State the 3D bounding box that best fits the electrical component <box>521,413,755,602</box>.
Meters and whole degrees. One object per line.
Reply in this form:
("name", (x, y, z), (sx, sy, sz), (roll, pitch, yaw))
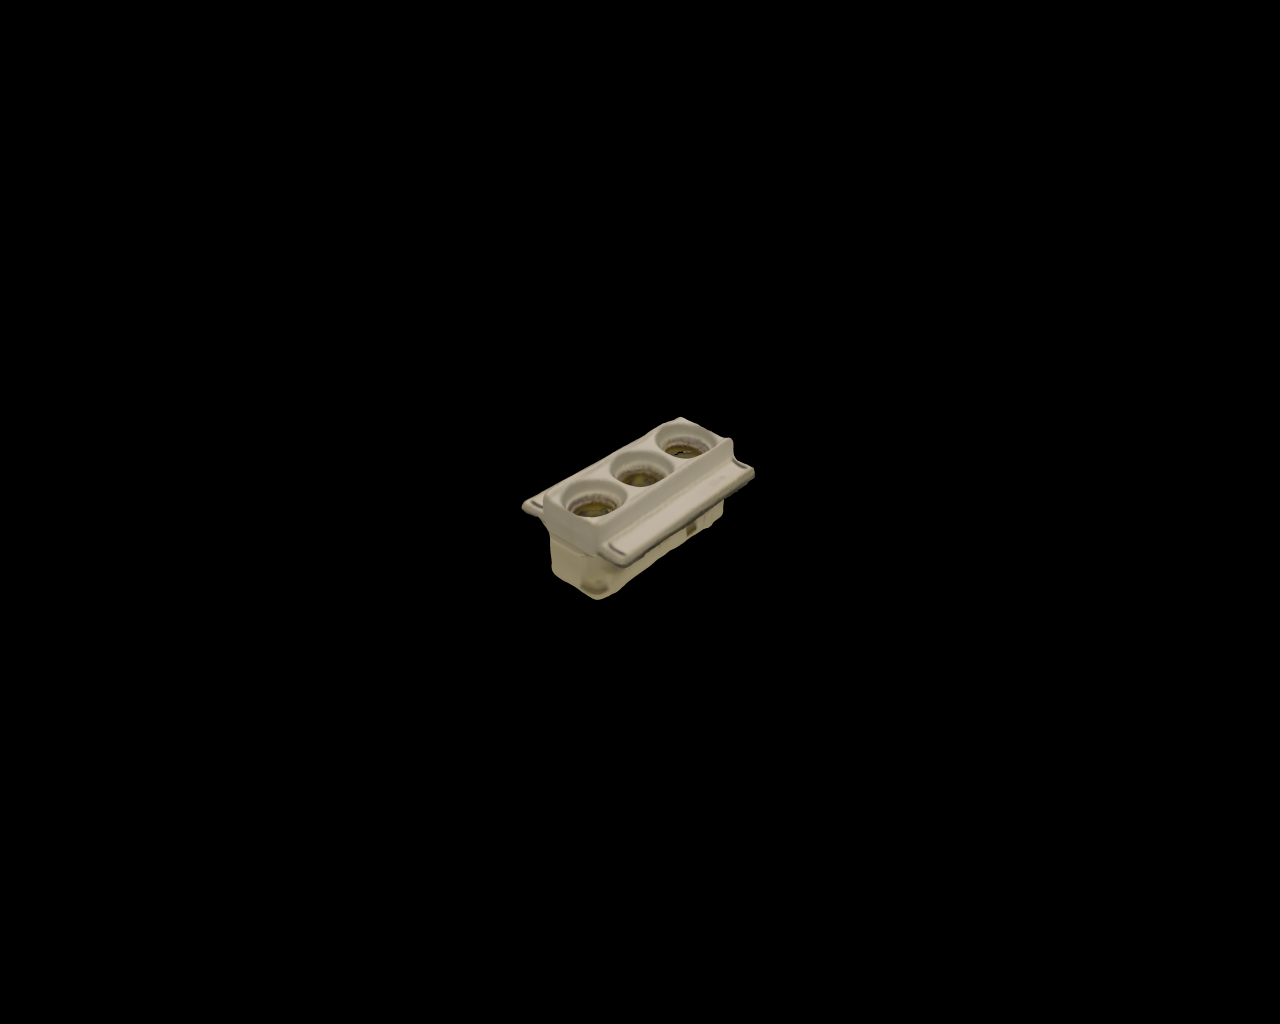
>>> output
("electrical component", (0.001, -0.003, 0.650), (0.079, 0.063, 0.121), (27, 44, 33))
